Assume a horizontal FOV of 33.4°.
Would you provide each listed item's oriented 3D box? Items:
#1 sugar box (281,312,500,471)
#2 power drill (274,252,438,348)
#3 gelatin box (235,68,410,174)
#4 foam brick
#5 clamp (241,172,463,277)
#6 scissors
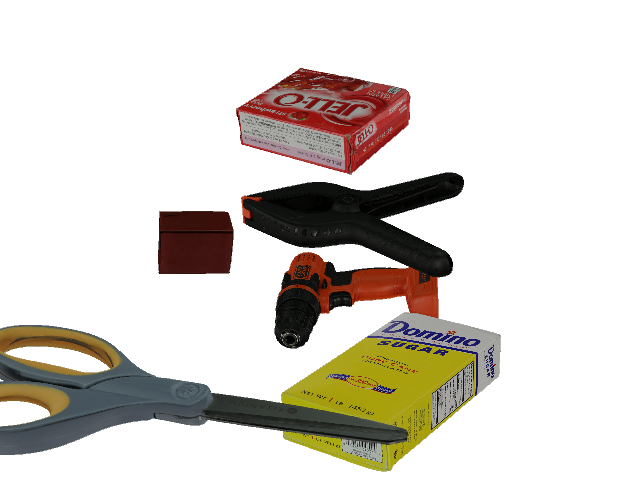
[{"bbox_3d":[0.059,0.109,0.820,0.093,0.048,0.175,12,26,33],"label":"sugar box"},{"bbox_3d":[0.043,0.068,1.238,0.188,0.057,0.184,1,27,6],"label":"power drill"},{"bbox_3d":[0.003,-0.080,0.692,0.089,0.030,0.073,17,38,31],"label":"gelatin box"},{"bbox_3d":[-0.135,0.002,1.144,0.078,0.051,0.053,0,25,-9],"label":"foam brick"},{"bbox_3d":[0.033,-0.027,0.989,0.210,0.036,0.164,7,31,16],"label":"clamp"},{"bbox_3d":[-0.073,0.077,0.454,0.202,0.016,0.096,14,29,24],"label":"scissors"}]
